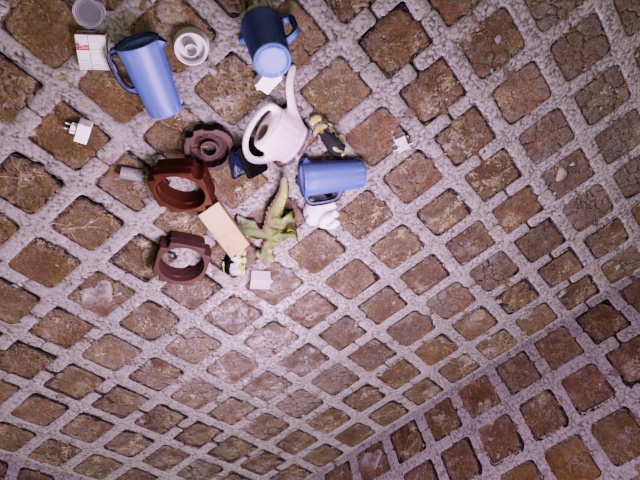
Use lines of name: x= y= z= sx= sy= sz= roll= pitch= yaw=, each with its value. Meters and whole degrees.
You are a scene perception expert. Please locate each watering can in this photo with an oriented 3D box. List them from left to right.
watering can: x=-0.117 y=-0.394 z=1.739 sx=0.222 sy=0.346 sz=0.105 roll=29 pitch=8 yaw=-39

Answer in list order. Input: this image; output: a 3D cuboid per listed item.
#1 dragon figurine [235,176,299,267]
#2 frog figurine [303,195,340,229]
dragon figurine: x=-0.208 y=-0.064 z=1.974 sx=0.243 sy=0.401 sz=0.125 roll=-7 pitch=36 yaw=2
frog figurine: x=0.006 y=-0.098 z=1.957 sx=0.137 sy=0.120 sz=0.163 roll=-30 pitch=36 yaw=10
